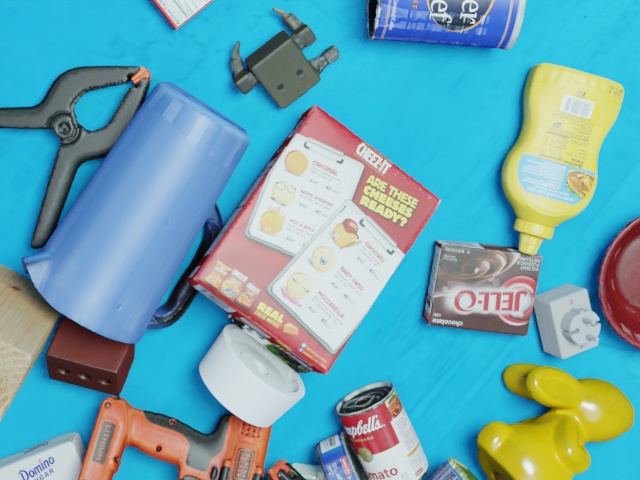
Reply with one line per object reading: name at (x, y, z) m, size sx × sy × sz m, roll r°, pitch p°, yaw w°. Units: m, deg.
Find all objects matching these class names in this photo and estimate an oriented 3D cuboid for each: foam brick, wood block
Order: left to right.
wood block at (-0.316, 0.099, 1.026) m, size 0.090 × 0.206 × 0.090 m, roll 28°, pitch 98°, yaw -9°
foam brick at (-0.235, 0.120, 1.100) m, size 0.078 × 0.051 × 0.053 m, roll 14°, pitch 142°, yaw 3°

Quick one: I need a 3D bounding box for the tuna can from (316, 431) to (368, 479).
tuna can at (0.027, 0.250, 1.141) m, size 0.034 × 0.086 × 0.086 m, roll -24°, pitch 102°, yaw 3°

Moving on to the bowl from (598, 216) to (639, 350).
bowl at (0.367, 0.038, 1.136) m, size 0.162 × 0.055 × 0.162 m, roll -1°, pitch 101°, yaw -4°

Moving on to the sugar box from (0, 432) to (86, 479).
sugar box at (-0.272, 0.303, 1.153) m, size 0.093 × 0.048 × 0.176 m, roll -21°, pitch 98°, yaw 1°

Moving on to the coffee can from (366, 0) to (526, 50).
coffee can at (0.121, -0.241, 1.039) m, size 0.140 × 0.103 × 0.103 m, roll 3°, pitch 101°, yaw -4°

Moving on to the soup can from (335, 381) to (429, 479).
soup can at (0.067, 0.212, 1.144) m, size 0.068 × 0.068 × 0.102 m, roll -24°, pitch 101°, yaw 1°

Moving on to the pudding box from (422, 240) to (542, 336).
pudding box at (0.172, 0.050, 1.133) m, size 0.113 × 0.039 × 0.090 m, roll 7°, pitch 101°, yaw -6°

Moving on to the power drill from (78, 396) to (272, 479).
power drill at (-0.153, 0.249, 1.111) m, size 0.187 × 0.057 × 0.184 m, roll 15°, pitch 66°, yaw -6°

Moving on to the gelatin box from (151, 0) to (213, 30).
gelatin box at (-0.132, -0.263, 1.055) m, size 0.089 × 0.030 × 0.073 m, roll -38°, pitch 103°, yaw 4°

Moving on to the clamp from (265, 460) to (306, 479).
clamp at (-0.012, 0.319, 1.137) m, size 0.120 × 0.039 × 0.171 m, roll -5°, pitch 103°, yaw 16°

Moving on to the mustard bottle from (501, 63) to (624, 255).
mustard bottle at (0.239, -0.078, 1.095) m, size 0.096 × 0.058 × 0.192 m, roll 15°, pitch 95°, yaw -7°

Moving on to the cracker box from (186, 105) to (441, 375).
cracker box at (-0.007, 0.001, 1.068) m, size 0.164 × 0.072 × 0.213 m, roll 36°, pitch 77°, yaw -11°

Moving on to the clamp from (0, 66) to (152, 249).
clamp at (-0.265, -0.116, 1.073) m, size 0.210 × 0.036 × 0.164 m, roll -42°, pitch 98°, yaw 3°

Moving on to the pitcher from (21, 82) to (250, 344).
pitcher at (-0.167, -0.025, 1.061) m, size 0.145 × 0.149 × 0.243 m, roll 33°, pitch 94°, yaw 6°

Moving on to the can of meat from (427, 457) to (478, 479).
can of meat at (0.137, 0.286, 1.151) m, size 0.084 × 0.102 × 0.057 m, roll -45°, pitch 59°, yaw 2°
